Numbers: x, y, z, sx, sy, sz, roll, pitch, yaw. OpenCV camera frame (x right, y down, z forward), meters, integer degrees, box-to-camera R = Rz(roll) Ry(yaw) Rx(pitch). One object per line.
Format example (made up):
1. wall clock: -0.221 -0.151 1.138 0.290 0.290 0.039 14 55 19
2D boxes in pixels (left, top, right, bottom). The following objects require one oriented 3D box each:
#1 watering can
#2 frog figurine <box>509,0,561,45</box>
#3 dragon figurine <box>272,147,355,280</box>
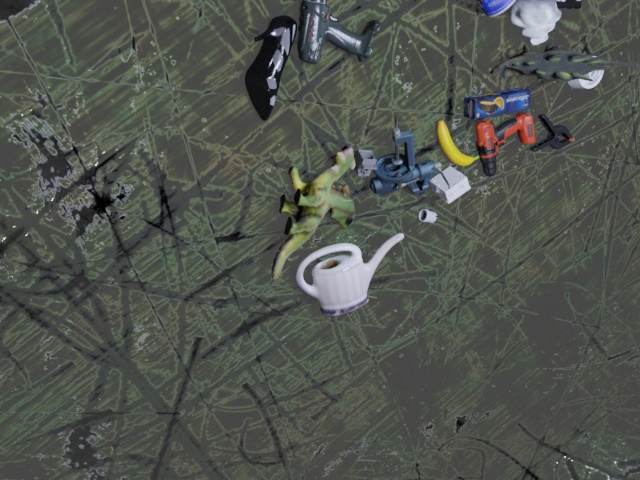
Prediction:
1. watering can: 0.101 0.105 1.551 0.348 0.105 0.220 -14 113 -6
2. frog figurine: 0.614 -0.635 1.476 0.137 0.125 0.156 3 124 13
3. dragon figurine: 0.004 -0.073 1.460 0.242 0.124 0.405 5 109 -32
